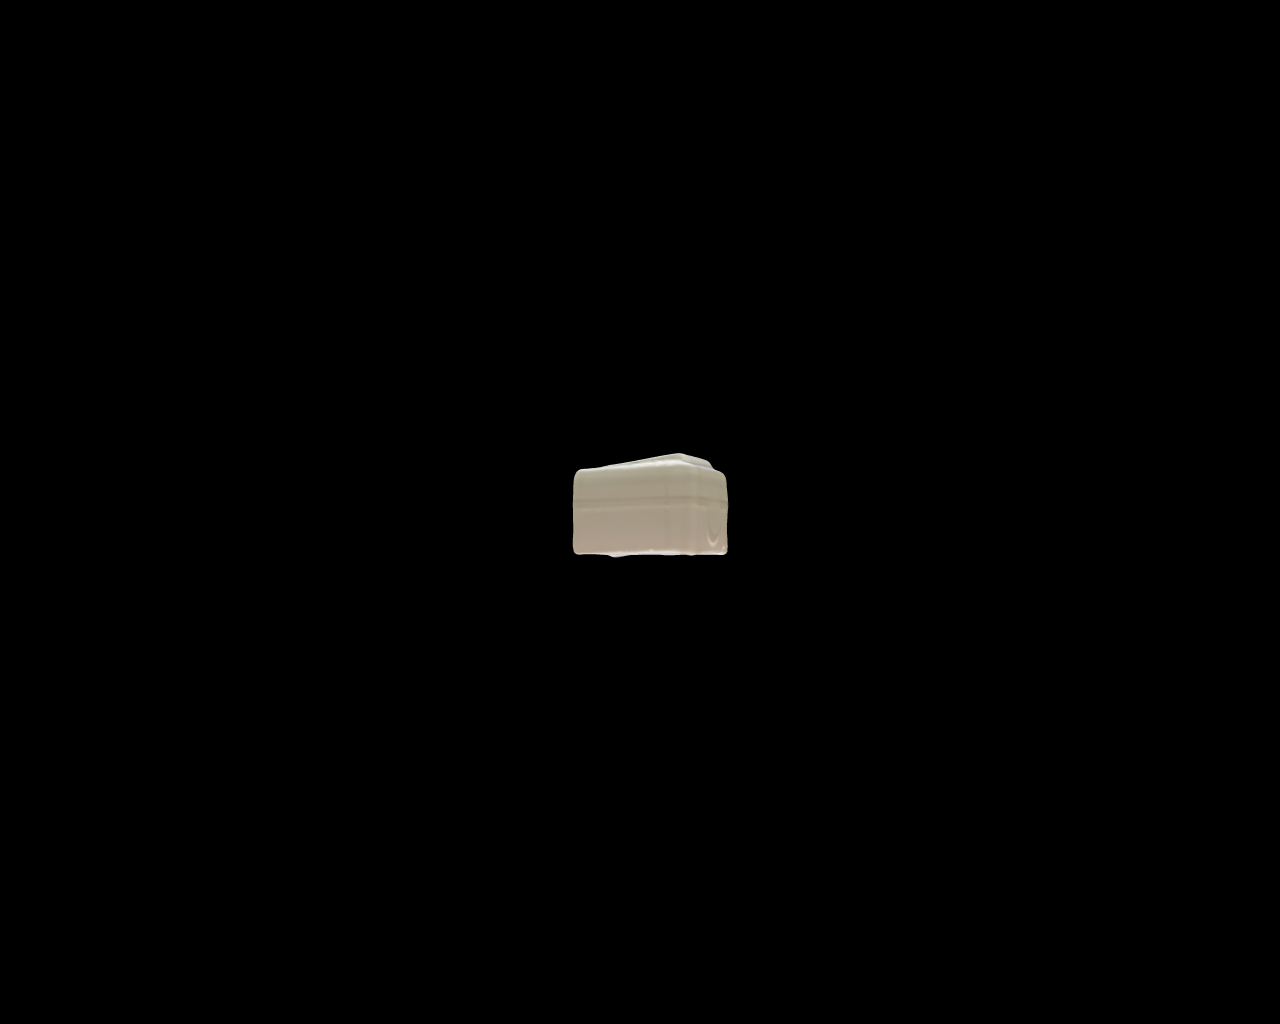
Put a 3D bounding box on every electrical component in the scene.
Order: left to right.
[{"bbox_3d":[0.001,-0.003,0.650,0.096,0.061,0.062,-1,-4,23],"label":"electrical component"}]
